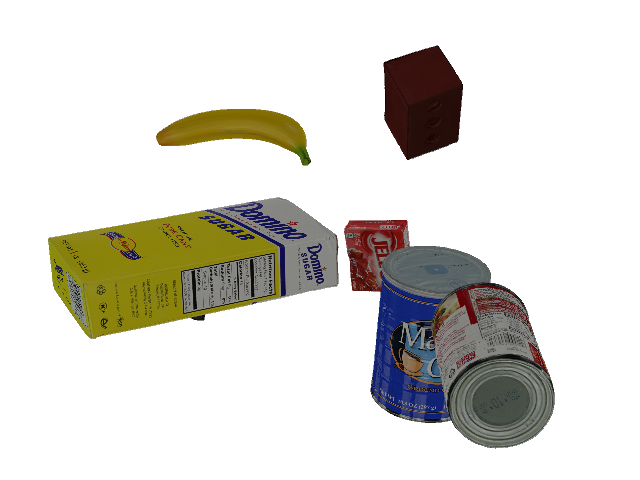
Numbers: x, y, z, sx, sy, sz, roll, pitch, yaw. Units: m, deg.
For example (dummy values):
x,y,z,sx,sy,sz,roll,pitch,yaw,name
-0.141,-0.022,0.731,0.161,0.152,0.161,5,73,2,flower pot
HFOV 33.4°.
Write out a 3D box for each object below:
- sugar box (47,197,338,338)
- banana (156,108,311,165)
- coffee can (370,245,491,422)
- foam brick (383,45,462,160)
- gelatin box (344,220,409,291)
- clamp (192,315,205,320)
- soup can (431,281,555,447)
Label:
x,y,z,sx,sy,sz,roll,pitch,yaw,name
-0.086,0.014,0.724,0.176,0.048,0.093,-14,26,-24,sugar box
-0.099,-0.133,1.296,0.198,0.037,0.069,7,41,15,banana
0.105,0.089,1.031,0.103,0.140,0.103,3,24,-2,coffee can
0.088,-0.119,0.923,0.053,0.051,0.078,-20,-32,-8,foam brick
0.071,0.019,1.293,0.073,0.089,0.030,1,30,17,gelatin box
-0.113,0.027,1.025,0.210,0.036,0.164,13,22,42,clamp
0.111,0.079,0.696,0.068,0.068,0.102,0,24,0,soup can
